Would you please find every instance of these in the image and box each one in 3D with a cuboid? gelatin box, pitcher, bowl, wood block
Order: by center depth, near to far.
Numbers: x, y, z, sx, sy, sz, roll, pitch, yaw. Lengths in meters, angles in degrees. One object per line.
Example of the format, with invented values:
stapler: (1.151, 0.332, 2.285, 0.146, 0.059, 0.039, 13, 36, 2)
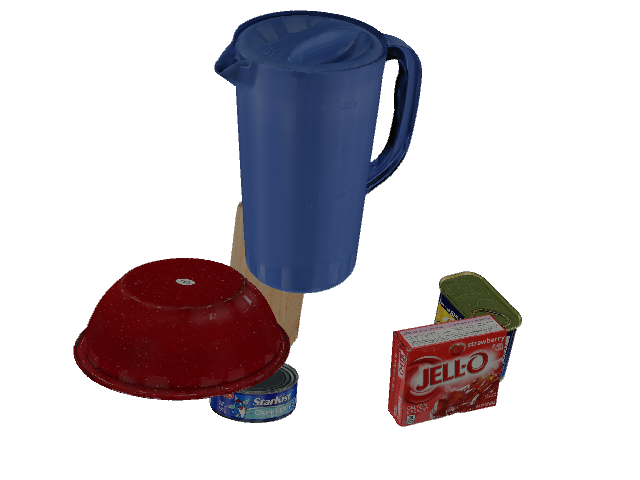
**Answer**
bowl: (-0.102, 0.055, 0.792, 0.162, 0.055, 0.162, 2, 22, -1)
gelatin box: (0.099, 0.102, 0.836, 0.089, 0.073, 0.030, -9, 30, -21)
pitcher: (-0.004, -0.078, 0.974, 0.149, 0.243, 0.144, 16, 36, 18)
wood block: (-0.071, 0.046, 1.448, 0.090, 0.206, 0.090, 13, 22, 10)

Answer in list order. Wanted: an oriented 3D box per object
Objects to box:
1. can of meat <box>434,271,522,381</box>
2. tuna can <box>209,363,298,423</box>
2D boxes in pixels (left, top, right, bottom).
can of meat: (0.168, 0.098, 1.171, 0.057, 0.084, 0.102, -13, 40, -25)
tuna can: (-0.065, 0.143, 1.026, 0.086, 0.034, 0.086, 3, 15, -1)
